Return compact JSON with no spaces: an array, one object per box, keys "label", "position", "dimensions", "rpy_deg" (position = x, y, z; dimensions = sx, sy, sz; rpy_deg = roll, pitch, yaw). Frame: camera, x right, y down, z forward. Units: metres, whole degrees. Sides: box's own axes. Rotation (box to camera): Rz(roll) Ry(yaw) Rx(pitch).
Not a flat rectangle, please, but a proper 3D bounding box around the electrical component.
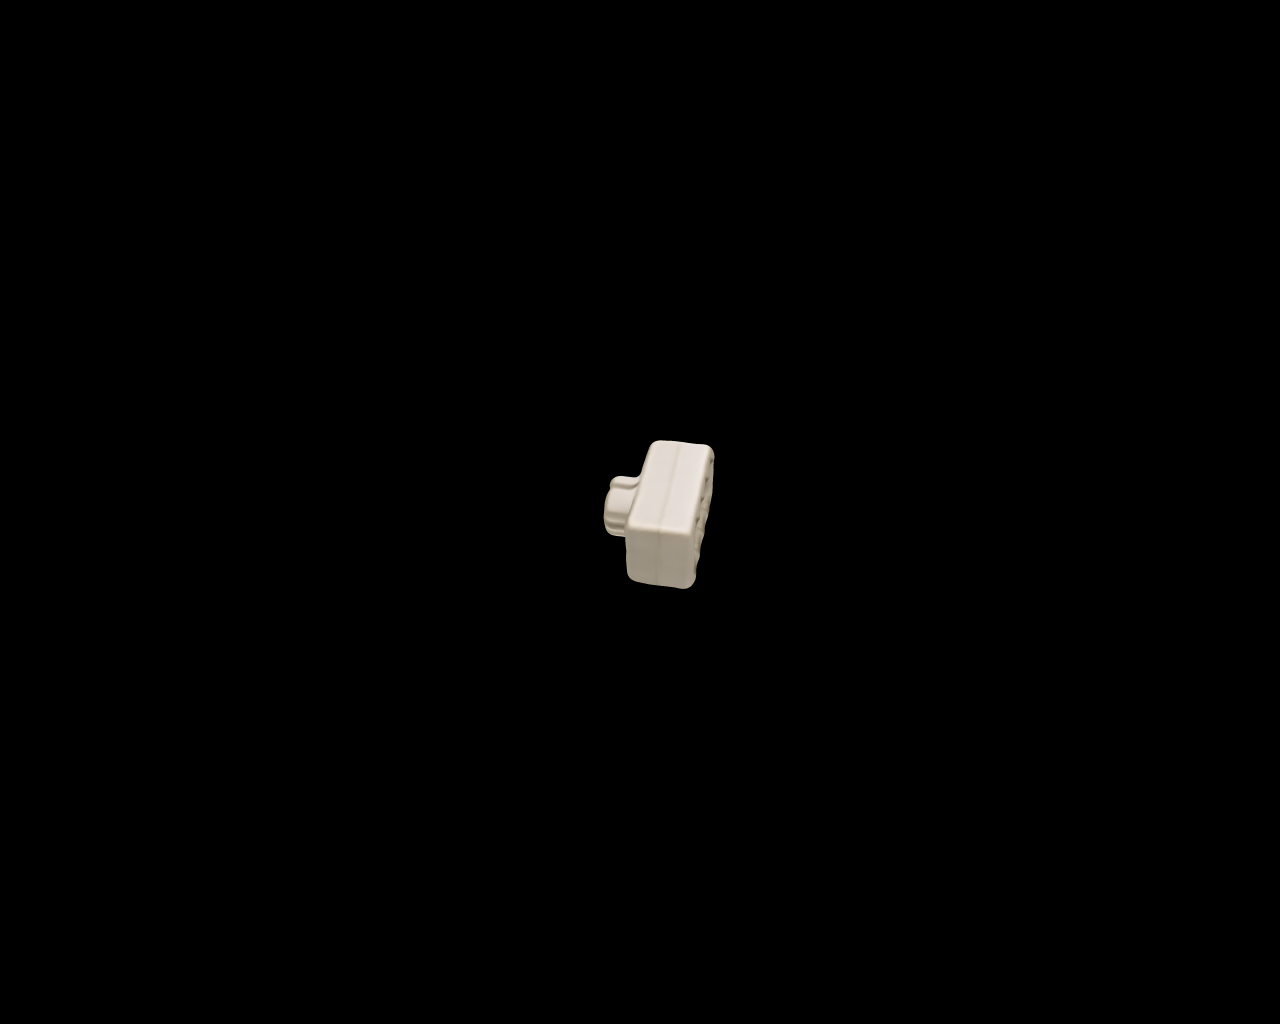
[{"label":"electrical component","position":[0.001,-0.003,0.650],"dimensions":[0.076,0.047,0.083],"rpy_deg":[8,44,8]}]
